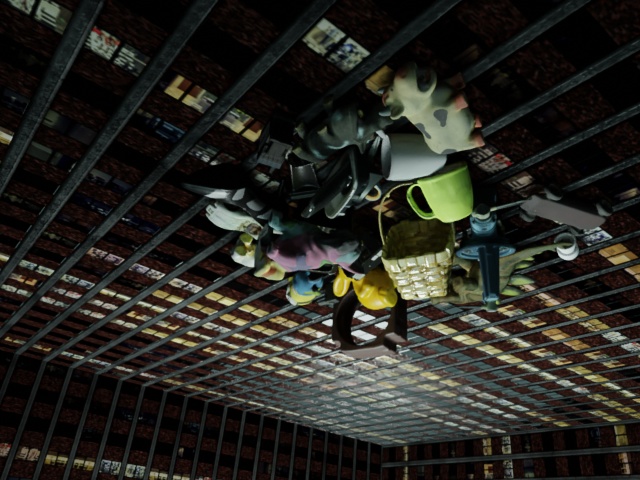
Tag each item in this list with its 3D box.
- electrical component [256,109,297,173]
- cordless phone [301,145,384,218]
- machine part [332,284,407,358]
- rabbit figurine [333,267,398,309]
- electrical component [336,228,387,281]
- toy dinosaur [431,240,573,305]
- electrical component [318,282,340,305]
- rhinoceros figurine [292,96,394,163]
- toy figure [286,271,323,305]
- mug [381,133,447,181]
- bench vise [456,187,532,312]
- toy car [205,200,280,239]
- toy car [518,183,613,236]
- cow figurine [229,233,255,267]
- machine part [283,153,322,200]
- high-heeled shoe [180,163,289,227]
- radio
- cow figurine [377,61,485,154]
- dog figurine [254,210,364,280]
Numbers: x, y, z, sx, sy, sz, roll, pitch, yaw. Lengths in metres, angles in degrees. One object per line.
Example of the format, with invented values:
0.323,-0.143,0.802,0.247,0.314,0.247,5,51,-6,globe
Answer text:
-0.085,-0.171,0.975,0.048,0.075,0.119,17,151,-20,electrical component
0.019,-0.079,0.999,0.089,0.184,0.146,44,145,2,cordless phone
0.137,0.217,1.478,0.202,0.201,0.087,-14,147,30,machine part
0.108,0.090,1.384,0.162,0.122,0.173,-13,132,45,rabbit figurine
0.108,0.030,1.238,0.134,0.058,0.115,-43,163,6,electrical component
0.407,0.086,1.311,0.199,0.105,0.471,4,160,-12,toy dinosaur
0.035,0.152,1.520,0.094,0.063,0.021,-20,141,34,electrical component
0.038,-0.185,0.927,0.190,0.073,0.112,-21,140,39,rhinoceros figurine
-0.037,0.125,1.473,0.089,0.082,0.180,17,146,-14,toy figure
0.170,-0.143,0.972,0.107,0.081,0.109,-3,145,-3,mug
0.339,0.021,1.087,0.129,0.240,0.223,-1,165,5,bench vise
-0.163,-0.042,1.227,0.201,0.056,0.073,20,147,-25,toy car
0.490,-0.064,1.078,0.202,0.053,0.089,13,145,-20,toy car
-0.144,0.046,1.365,0.167,0.068,0.098,20,153,-17,cow figurine
-0.035,-0.124,1.076,0.084,0.039,0.138,0,150,2,machine part
-0.175,-0.076,1.113,0.249,0.086,0.145,0,135,-28,high-heeled shoe
-0.003,-0.004,1.247,0.131,0.073,0.229,10,150,-6,radio
0.175,-0.209,0.858,0.127,0.085,0.194,-19,143,26,cow figurine
-0.016,0.027,1.133,0.219,0.108,0.191,12,147,-17,dog figurine
